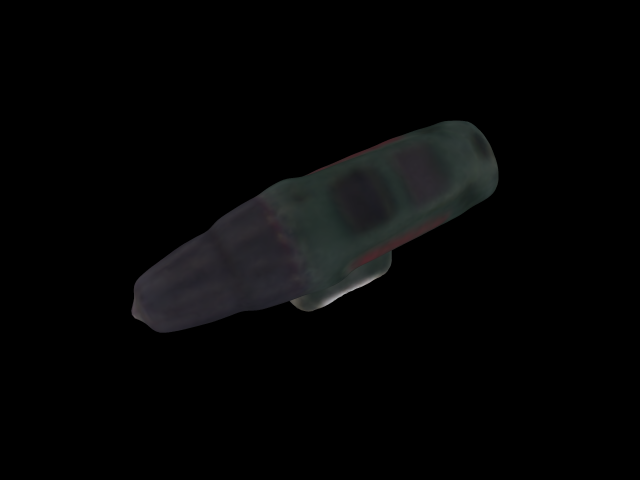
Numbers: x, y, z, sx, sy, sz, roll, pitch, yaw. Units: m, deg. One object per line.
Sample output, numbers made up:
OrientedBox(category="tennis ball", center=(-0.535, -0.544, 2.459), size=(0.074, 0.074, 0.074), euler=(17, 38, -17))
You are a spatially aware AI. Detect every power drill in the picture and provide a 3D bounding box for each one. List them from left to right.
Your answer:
OrientedBox(category="power drill", center=(0.004, 0.001, 0.400), size=(0.229, 0.208, 0.075), euler=(-28, 83, -3))
